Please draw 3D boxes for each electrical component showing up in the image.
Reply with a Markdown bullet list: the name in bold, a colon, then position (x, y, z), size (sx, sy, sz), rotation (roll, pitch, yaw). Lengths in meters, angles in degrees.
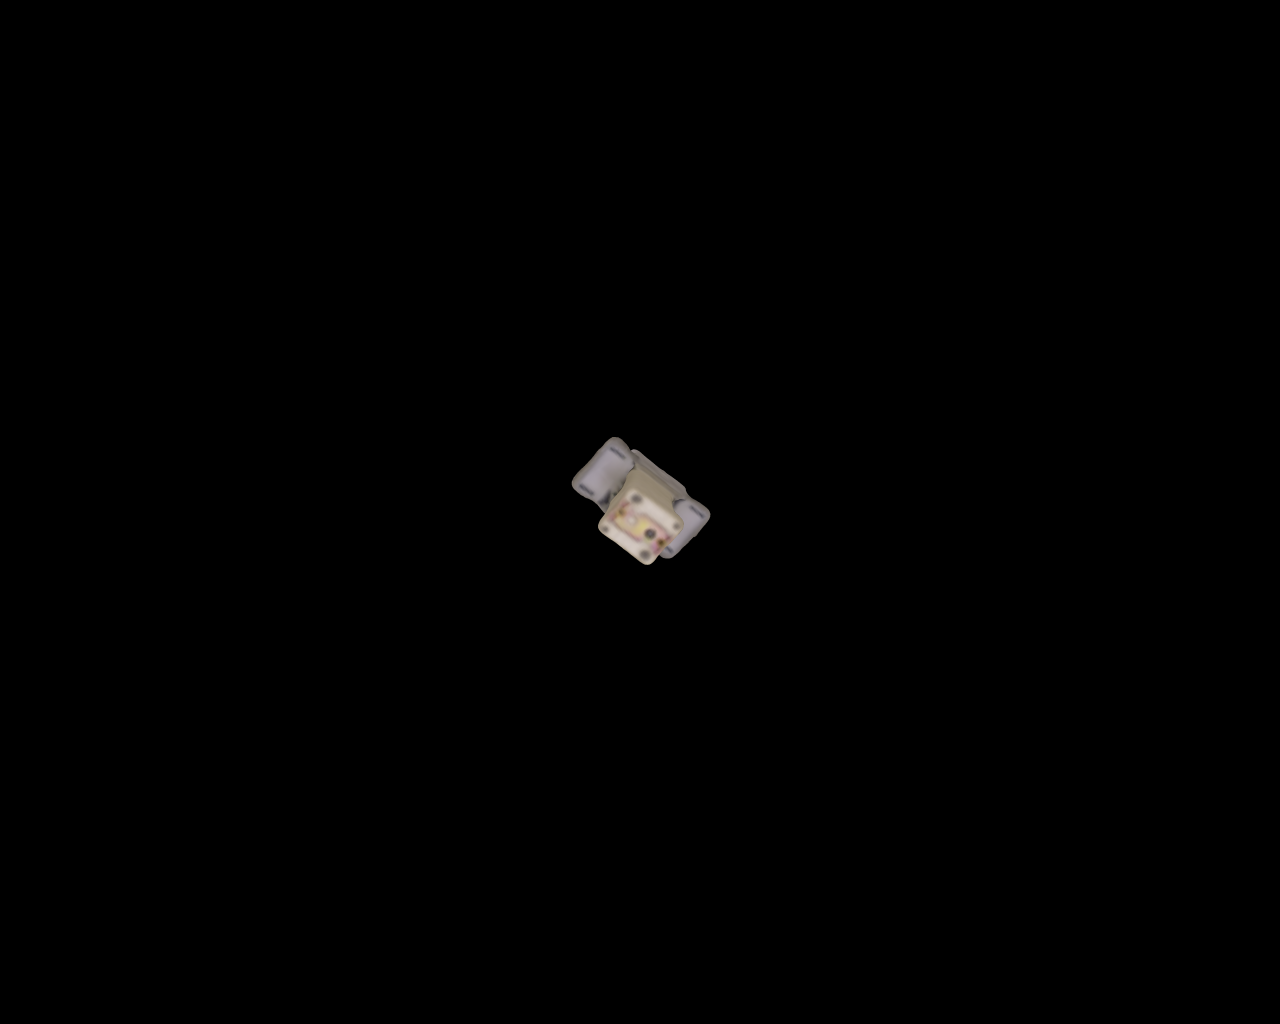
- **electrical component**: position (0.001, -0.003, 0.650), size (0.081, 0.042, 0.064), rotation (36, 19, -15)
